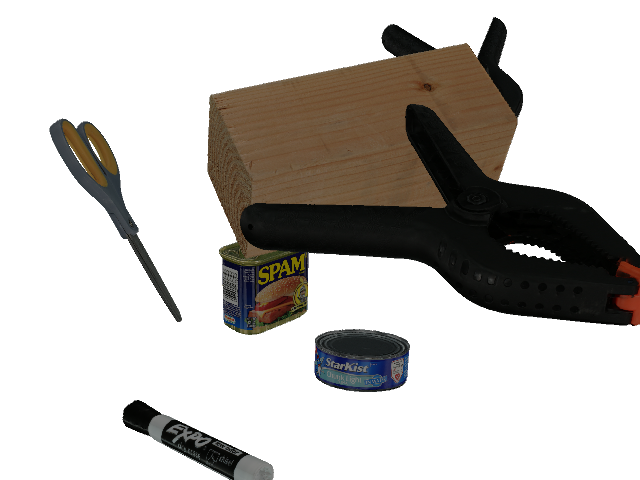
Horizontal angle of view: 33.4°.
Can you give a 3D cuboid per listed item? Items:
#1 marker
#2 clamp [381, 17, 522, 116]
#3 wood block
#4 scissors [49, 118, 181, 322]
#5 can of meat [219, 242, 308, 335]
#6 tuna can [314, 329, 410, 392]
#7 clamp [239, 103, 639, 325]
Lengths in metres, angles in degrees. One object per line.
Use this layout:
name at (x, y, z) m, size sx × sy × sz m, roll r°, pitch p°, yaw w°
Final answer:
marker at (-0.078, 0.124, 0.651) m, size 0.121 × 0.020 × 0.020 m, roll 16°, pitch 10°, yaw 38°
clamp at (0.121, -0.145, 0.952) m, size 0.120 × 0.039 × 0.171 m, roll -4°, pitch 44°, yaw -2°
wood block at (0.028, -0.069, 0.794) m, size 0.205 × 0.091 × 0.090 m, roll -14°, pitch -34°, yaw -17°
scissors at (-0.174, -0.027, 0.951) m, size 0.016 × 0.201 × 0.096 m, roll -27°, pitch 22°, yaw 13°
can of meat at (-0.057, 0.044, 1.129) m, size 0.058 × 0.084 × 0.101 m, roll 19°, pitch 26°, yaw 40°
tuna can at (0.037, 0.108, 0.961) m, size 0.086 × 0.034 × 0.086 m, roll 3°, pitch 11°, yaw -1°
clamp at (0.072, -0.005, 0.572) m, size 0.164 × 0.036 × 0.210 m, roll -30°, pitch 45°, yaw -33°
